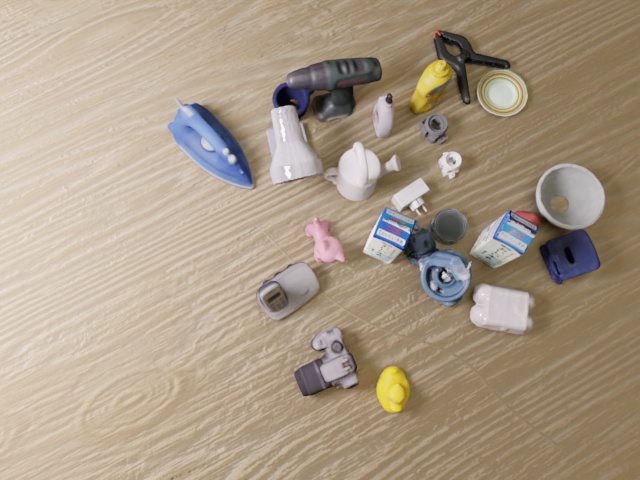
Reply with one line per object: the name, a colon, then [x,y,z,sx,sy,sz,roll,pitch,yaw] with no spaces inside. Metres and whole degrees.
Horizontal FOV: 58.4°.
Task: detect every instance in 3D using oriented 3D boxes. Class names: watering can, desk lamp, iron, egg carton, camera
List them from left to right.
iron: [-0.253,-0.232,1.371,0.258,0.141,0.119,44,80,7]
desk lamp: [-0.069,-0.210,1.336,0.118,0.213,0.203,-14,79,-4]
camera: [0.007,0.284,1.293,0.137,0.101,0.143,-23,80,-6]
watering can: [0.099,-0.169,1.343,0.173,0.194,0.101,-29,80,-7]
egg carton: [0.430,0.163,1.349,0.150,0.069,0.107,9,78,0]

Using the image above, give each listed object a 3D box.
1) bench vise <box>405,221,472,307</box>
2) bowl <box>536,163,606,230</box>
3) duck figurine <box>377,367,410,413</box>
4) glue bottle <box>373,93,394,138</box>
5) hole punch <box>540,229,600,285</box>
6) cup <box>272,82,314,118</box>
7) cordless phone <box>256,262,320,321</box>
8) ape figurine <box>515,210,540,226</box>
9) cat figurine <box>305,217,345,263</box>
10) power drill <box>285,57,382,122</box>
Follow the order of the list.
bench vise: [0.260,0.053,1.289,0.207,0.220,0.121,41,80,7]
bowl: [0.602,-0.099,1.407,0.167,0.075,0.167,0,78,-2]
duck figurine: [0.170,0.340,1.294,0.077,0.086,0.104,2,78,-1]
glue bottle: [0.158,-0.313,1.386,0.037,0.173,0.078,-12,79,-4]
hole punch: [0.597,0.041,1.370,0.101,0.091,0.108,-19,79,-6]
cup: [-0.060,-0.340,1.424,0.118,0.095,0.091,-33,81,-8]
cordless phone: [-0.074,0.106,1.284,0.148,0.185,0.094,-38,81,-9]
ape figurine: [0.497,-0.039,1.382,0.078,0.092,0.076,-5,78,-3]
cat figurine: [0.012,0.005,1.343,0.067,0.118,0.128,-21,80,-6]
power drill: [0.031,-0.364,1.375,0.229,0.208,0.075,-17,79,-5]
